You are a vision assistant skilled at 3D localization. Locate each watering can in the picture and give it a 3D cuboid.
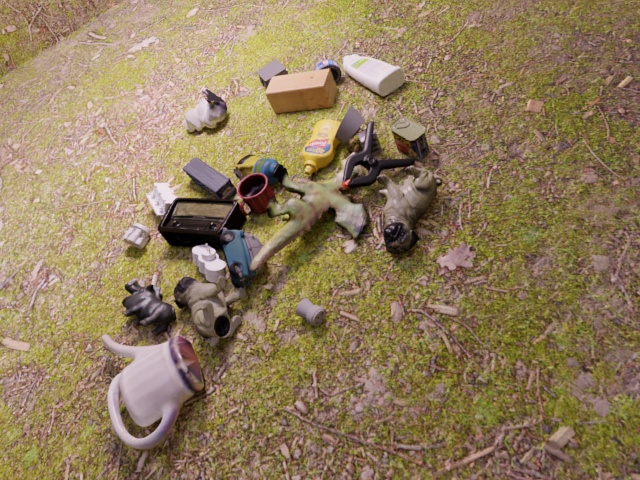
[{"bbox_3d":[-0.391,0.297,1.180,0.225,0.102,0.354,-32,49,-5],"label":"watering can"}]

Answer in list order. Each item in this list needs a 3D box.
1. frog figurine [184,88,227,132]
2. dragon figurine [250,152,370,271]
[{"bbox_3d":[-0.397,-0.430,1.787,0.157,0.122,0.140,-55,52,25],"label":"frog figurine"},{"bbox_3d":[0.004,-0.066,1.311,0.243,0.119,0.419,11,58,20],"label":"dragon figurine"}]
